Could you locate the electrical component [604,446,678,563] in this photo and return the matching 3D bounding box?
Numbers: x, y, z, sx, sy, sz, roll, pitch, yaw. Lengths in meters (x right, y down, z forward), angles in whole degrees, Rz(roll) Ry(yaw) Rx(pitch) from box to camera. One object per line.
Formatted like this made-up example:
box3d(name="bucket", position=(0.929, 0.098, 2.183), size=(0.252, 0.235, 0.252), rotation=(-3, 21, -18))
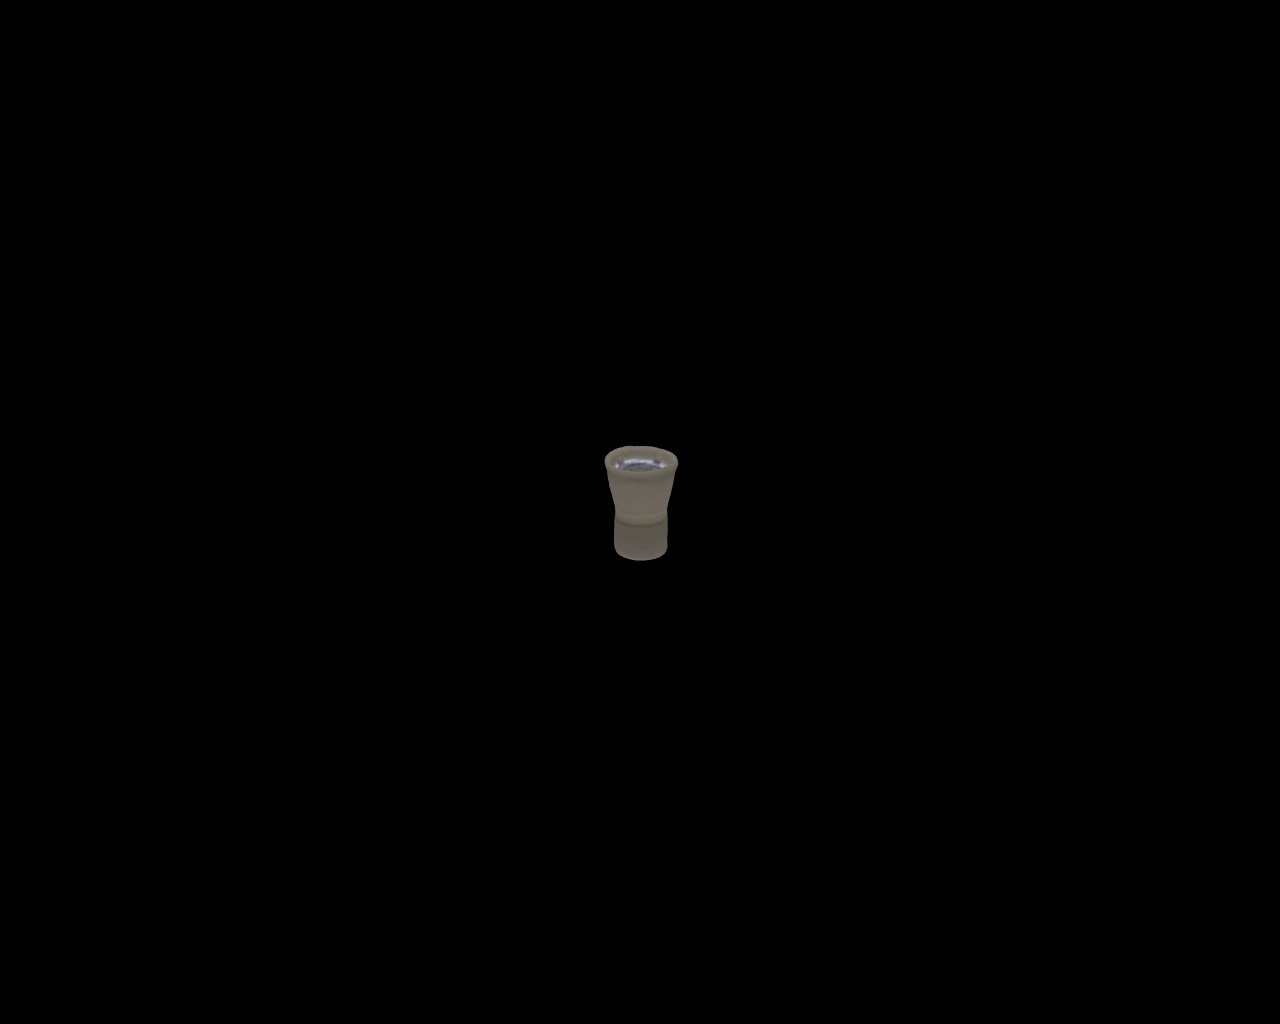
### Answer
box3d(name="electrical component", position=(0.001, -0.003, 0.650), size=(0.044, 0.065, 0.044), rotation=(0, 23, 0))
